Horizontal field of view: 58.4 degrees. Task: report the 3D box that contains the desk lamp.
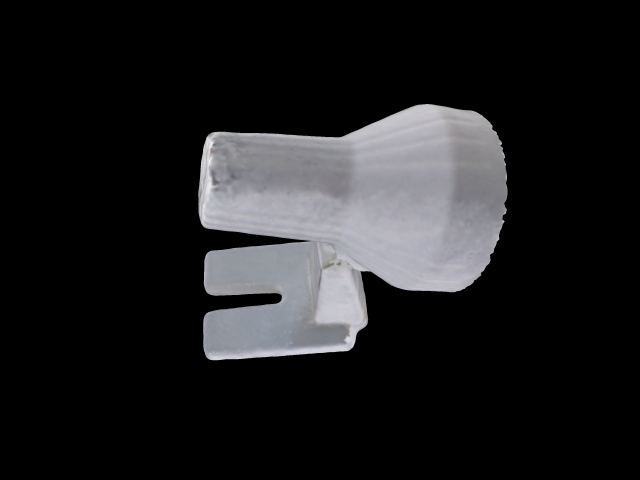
[{"bbox_3d":[0.004,0.001,0.400,0.203,0.214,0.118,-5,59,-3],"label":"desk lamp"}]
